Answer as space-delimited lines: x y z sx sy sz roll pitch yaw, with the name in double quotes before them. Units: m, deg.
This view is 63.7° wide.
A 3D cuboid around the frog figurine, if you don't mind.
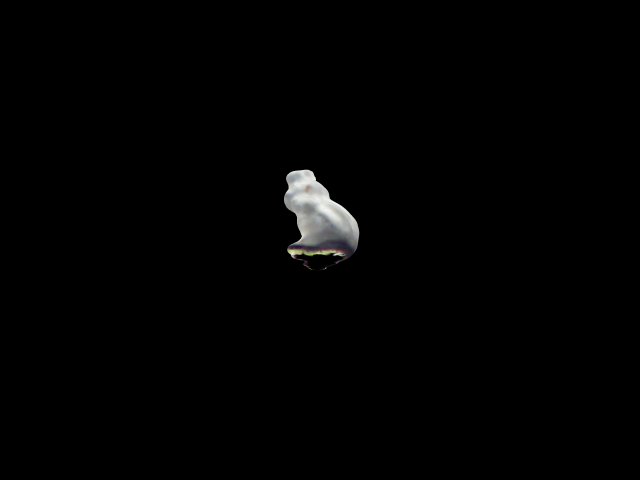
"frog figurine" 0.003 -0.043 0.850 0.121 0.162 0.136 -16 -25 39
